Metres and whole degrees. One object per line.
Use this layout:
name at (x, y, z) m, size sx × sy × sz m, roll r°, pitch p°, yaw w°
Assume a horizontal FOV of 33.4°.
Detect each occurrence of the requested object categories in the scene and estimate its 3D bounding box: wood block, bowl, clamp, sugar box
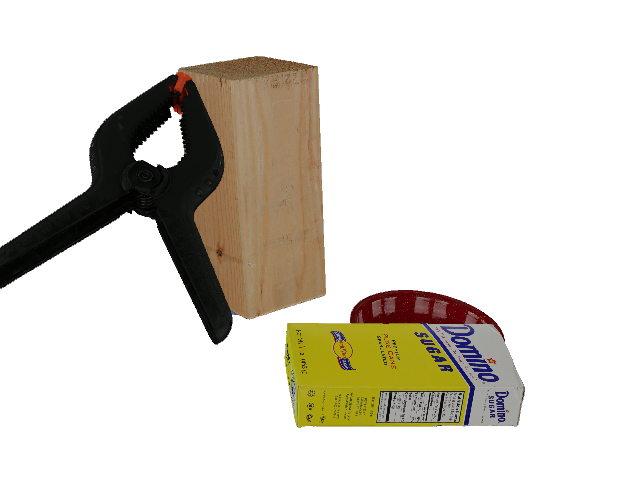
wood block at (-0.059, -0.049, 0.934) m, size 0.090 × 0.206 × 0.091 m, roll -16°, pitch 24°, yaw -35°
bowl at (0.108, 0.112, 1.114) m, size 0.162 × 0.055 × 0.162 m, roll 6°, pitch 25°, yaw -3°
clamp at (-0.112, -0.028, 0.736) m, size 0.164 × 0.209 × 0.036 m, roll 20°, pitch -33°, yaw 3°
sugar box at (0.063, 0.104, 0.844) m, size 0.176 × 0.048 × 0.093 m, roll -2°, pitch 29°, yaw -7°

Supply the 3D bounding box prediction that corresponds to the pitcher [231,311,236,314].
pitcher at (-0.087, -0.041, 1.194) m, size 0.145 × 0.243 × 0.148 m, roll 15°, pitch 20°, yaw 39°
